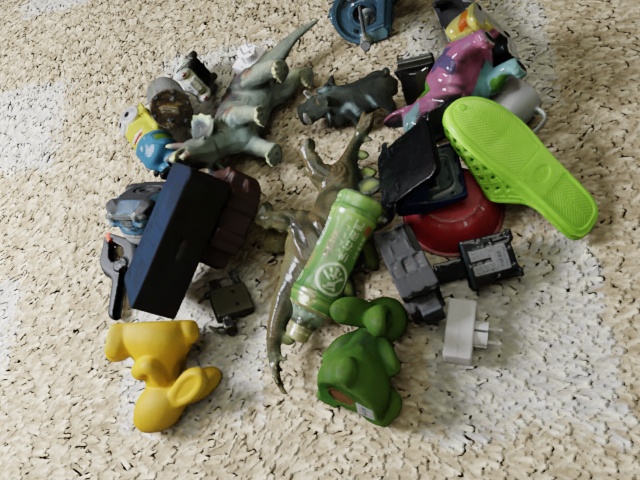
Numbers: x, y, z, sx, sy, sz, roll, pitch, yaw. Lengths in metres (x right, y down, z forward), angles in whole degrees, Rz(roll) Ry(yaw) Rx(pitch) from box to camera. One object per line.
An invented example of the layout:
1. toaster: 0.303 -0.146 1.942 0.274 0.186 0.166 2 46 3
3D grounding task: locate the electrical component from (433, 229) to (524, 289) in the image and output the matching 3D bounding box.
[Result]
1. electrical component: 0.227 0.033 0.785 0.119 0.047 0.074 -13 84 8

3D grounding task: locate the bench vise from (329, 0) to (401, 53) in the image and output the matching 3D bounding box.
1. bench vise: 0.113 -0.431 1.002 0.224 0.128 0.241 -10 45 20

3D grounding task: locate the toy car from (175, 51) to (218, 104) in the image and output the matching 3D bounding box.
1. toy car: -0.242 -0.317 1.049 0.056 0.073 0.202 -39 27 10

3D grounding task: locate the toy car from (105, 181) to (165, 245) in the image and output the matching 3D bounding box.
1. toy car: -0.305 -0.042 0.960 0.109 0.102 0.162 0 25 10

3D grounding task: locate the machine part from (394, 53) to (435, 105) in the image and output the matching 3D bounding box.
1. machine part: 0.176 -0.281 0.970 0.084 0.039 0.139 -2 63 10

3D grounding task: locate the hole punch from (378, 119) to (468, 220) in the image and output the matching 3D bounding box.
1. hole punch: 0.152 -0.099 0.808 0.116 0.092 0.142 -32 50 40

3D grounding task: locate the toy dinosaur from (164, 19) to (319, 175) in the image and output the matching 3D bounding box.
1. toy dinosaur: -0.136 -0.254 1.011 0.192 0.131 0.405 5 56 32

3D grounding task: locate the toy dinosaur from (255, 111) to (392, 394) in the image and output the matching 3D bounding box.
1. toy dinosaur: -0.002 -0.003 0.855 0.199 0.105 0.471 22 78 21

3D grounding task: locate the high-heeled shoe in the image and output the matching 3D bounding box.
1. high-heeled shoe: 0.292 -0.364 0.976 0.249 0.145 0.086 51 130 6

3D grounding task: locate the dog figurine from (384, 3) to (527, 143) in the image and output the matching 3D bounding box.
1. dog figurine: 0.205 -0.250 0.872 0.219 0.108 0.192 -39 32 35

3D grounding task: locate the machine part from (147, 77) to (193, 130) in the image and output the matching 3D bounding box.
1. machine part: -0.294 -0.268 1.043 0.079 0.079 0.243 -37 30 -2

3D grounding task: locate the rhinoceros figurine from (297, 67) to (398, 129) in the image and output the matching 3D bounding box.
1. rhinoceros figurine: 0.049 -0.240 0.944 0.190 0.112 0.073 -10 66 33

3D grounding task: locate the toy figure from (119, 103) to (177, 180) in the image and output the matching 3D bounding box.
1. toy figure: -0.328 -0.190 1.056 0.082 0.089 0.180 -43 69 -1

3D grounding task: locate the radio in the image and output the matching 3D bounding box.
1. radio: -0.230 -0.005 0.848 0.229 0.073 0.131 -65 29 3

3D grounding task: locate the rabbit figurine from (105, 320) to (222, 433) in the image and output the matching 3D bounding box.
1. rabbit figurine: -0.239 0.210 0.835 0.162 0.122 0.173 1 79 7

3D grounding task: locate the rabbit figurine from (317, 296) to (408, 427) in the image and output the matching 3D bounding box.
1. rabbit figurine: 0.062 0.142 0.752 0.121 0.158 0.170 10 53 31

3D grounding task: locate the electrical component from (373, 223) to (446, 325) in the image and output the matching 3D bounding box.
1. electrical component: 0.135 0.055 0.776 0.058 0.114 0.134 -27 63 8

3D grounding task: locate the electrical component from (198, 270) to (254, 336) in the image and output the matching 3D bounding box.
1. electrical component: -0.154 0.106 0.883 0.078 0.045 0.102 -19 60 -25

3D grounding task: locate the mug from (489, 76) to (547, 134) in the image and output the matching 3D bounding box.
1. mug: 0.302 -0.194 0.870 0.107 0.080 0.110 -48 64 3

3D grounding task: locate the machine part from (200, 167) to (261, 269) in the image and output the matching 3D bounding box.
1. machine part: -0.168 -0.038 0.896 0.179 0.056 0.179 -38 40 40
